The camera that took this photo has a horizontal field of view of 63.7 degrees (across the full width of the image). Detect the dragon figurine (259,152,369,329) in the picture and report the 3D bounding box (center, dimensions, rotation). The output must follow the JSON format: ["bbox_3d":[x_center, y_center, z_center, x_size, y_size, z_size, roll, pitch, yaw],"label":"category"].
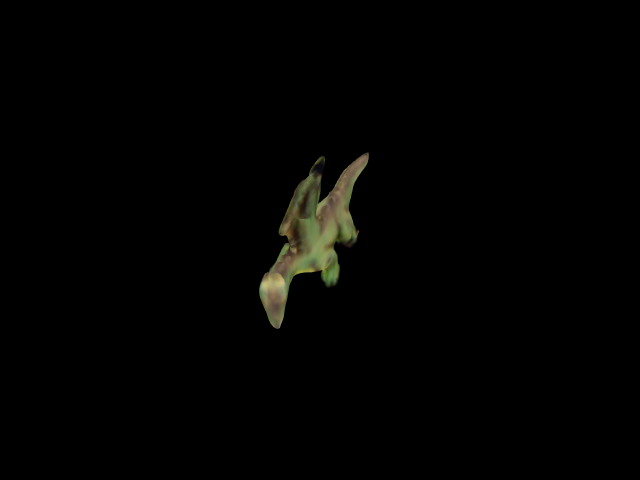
[{"bbox_3d":[0.003,-0.043,0.850,0.122,0.417,0.238,20,-23,9],"label":"dragon figurine"}]
